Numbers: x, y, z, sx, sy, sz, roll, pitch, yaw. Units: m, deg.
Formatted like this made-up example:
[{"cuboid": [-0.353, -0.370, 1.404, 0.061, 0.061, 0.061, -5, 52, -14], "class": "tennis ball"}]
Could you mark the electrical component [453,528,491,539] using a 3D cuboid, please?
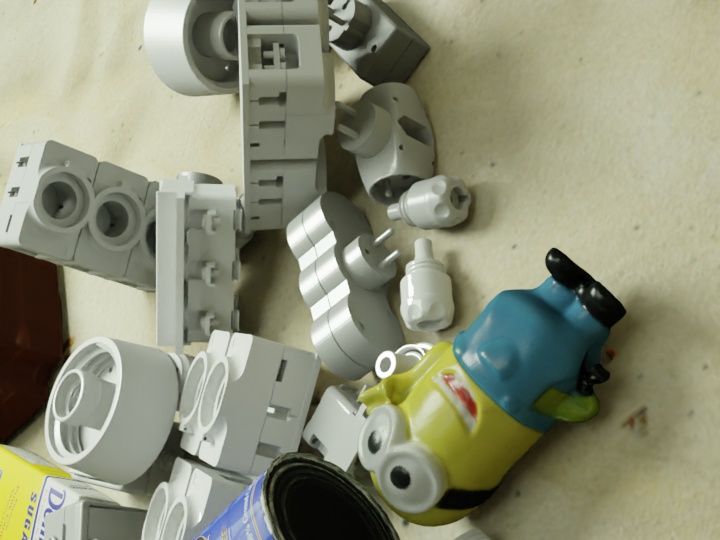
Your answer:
[{"cuboid": [0.071, 0.178, 0.600, 0.081, 0.043, 0.043, 38, 102, 48], "class": "electrical component"}]

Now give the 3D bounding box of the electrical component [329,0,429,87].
[{"cuboid": [-0.004, -0.181, 0.805, 0.047, 0.076, 0.083, -53, 44, 17], "class": "electrical component"}]

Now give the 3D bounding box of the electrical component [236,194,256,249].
[{"cuboid": [-0.102, -0.039, 0.875, 0.078, 0.040, 0.040, -37, 50, 31], "class": "electrical component"}]

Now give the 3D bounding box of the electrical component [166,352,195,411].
[{"cuboid": [-0.129, 0.090, 0.839, 0.045, 0.055, 0.045, -21, 59, 40], "class": "electrical component"}]

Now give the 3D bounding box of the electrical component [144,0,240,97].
[{"cuboid": [-0.123, -0.201, 0.919, 0.060, 0.108, 0.108, 13, 84, 42], "class": "electrical component"}]

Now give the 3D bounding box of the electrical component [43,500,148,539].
[{"cuboid": [-0.200, 0.215, 0.830, 0.061, 0.096, 0.061, -27, 56, 37], "class": "electrical component"}]

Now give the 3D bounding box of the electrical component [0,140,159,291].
[{"cuboid": [-0.223, -0.043, 0.921, 0.062, 0.150, 0.089, 2, 75, 48], "class": "electrical component"}]

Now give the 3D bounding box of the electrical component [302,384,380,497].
[{"cuboid": [-0.002, 0.111, 0.707, 0.064, 0.042, 0.081, 39, 102, 51], "class": "electrical component"}]

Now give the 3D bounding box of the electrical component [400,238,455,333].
[{"cuboid": [0.043, 0.008, 0.707, 0.035, 0.035, 0.061, -26, 54, 38], "class": "electrical component"}]

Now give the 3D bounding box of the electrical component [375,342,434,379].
[{"cuboid": [0.037, 0.066, 0.669, 0.048, 0.062, 0.048, -20, 60, 40], "class": "electrical component"}]

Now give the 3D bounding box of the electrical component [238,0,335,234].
[{"cuboid": [-0.055, -0.119, 0.774, 0.186, 0.060, 0.105, 100, 166, -62], "class": "electrical component"}]

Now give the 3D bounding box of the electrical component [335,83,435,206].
[{"cuboid": [0.012, -0.094, 0.749, 0.043, 0.079, 0.077, -27, 56, 37], "class": "electrical component"}]

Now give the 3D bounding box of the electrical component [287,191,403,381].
[{"cuboid": [0.000, 0.000, 0.742, 0.074, 0.052, 0.138, -39, 50, 29], "class": "electrical component"}]

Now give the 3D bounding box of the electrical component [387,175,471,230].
[{"cuboid": [0.044, -0.044, 0.729, 0.061, 0.035, 0.035, -10, 67, 47], "class": "electrical component"}]

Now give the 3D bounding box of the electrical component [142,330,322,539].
[{"cuboid": [-0.096, 0.139, 0.755, 0.105, 0.060, 0.186, -2, 71, 67], "class": "electrical component"}]

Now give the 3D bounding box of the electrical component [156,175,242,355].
[{"cuboid": [-0.125, -0.005, 0.833, 0.078, 0.063, 0.121, -112, 24, -72], "class": "electrical component"}]

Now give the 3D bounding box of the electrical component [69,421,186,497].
[{"cuboid": [-0.184, 0.147, 0.868, 0.096, 0.061, 0.061, -1, 73, 46], "class": "electrical component"}]

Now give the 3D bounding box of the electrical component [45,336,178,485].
[{"cuboid": [-0.194, 0.101, 0.807, 0.108, 0.060, 0.108, -24, 54, 37], "class": "electrical component"}]
